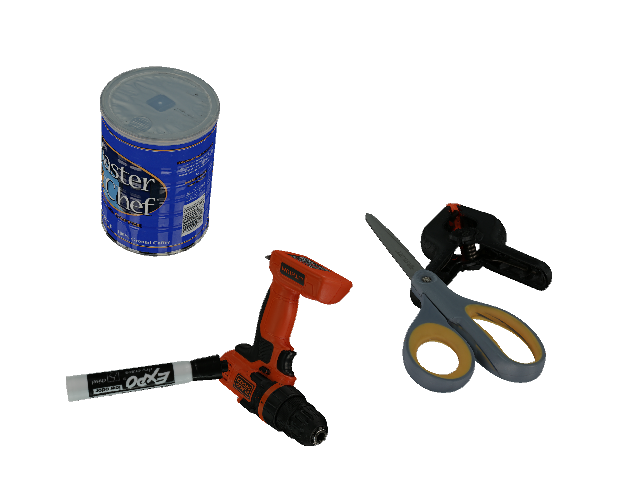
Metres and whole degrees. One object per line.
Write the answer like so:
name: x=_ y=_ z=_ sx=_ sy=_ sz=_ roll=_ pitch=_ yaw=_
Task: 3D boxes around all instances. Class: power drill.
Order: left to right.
power drill: x=-0.033 y=0.118 z=1.208 sx=0.057 sy=0.188 sz=0.185 roll=14 pitch=11 yaw=-46

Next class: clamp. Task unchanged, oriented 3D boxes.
clamp: x=0.144 y=0.010 z=0.966 sx=0.120 sy=0.039 sz=0.171 roll=-1 pitch=28 yaw=7

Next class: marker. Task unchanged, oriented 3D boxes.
marker: x=-0.129 y=0.103 z=0.804 sx=0.121 sy=0.020 sz=0.020 roll=-7 pitch=1 yaw=-12

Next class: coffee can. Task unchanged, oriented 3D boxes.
coffee can: x=-0.147 y=-0.070 z=0.964 sx=0.102 sy=0.140 sz=0.103 roll=6 pitch=44 yaw=-6

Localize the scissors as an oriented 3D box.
scissors: x=0.061 y=0.040 z=0.713 sx=0.096 sy=0.016 sz=0.202 roll=-23 pitch=40 yaw=-31
